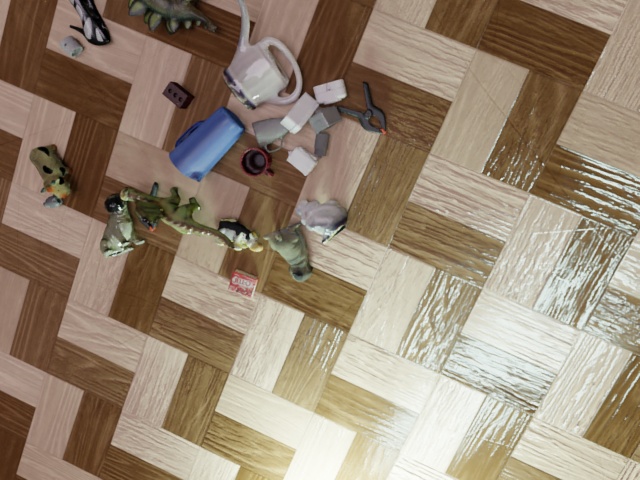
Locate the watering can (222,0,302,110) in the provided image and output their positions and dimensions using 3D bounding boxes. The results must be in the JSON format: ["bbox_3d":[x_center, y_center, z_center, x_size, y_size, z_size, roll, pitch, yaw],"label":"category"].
[{"bbox_3d":[-0.208,-0.550,1.588,0.223,0.106,0.343,-34,111,13],"label":"watering can"}]

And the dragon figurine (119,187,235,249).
[{"bbox_3d":[-0.483,-0.070,1.647,0.414,0.244,0.120,30,110,23],"label":"dragon figurine"}]

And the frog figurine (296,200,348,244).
[{"bbox_3d":[0.005,-0.083,1.650,0.139,0.121,0.160,-41,82,-18],"label":"frog figurine"}]
